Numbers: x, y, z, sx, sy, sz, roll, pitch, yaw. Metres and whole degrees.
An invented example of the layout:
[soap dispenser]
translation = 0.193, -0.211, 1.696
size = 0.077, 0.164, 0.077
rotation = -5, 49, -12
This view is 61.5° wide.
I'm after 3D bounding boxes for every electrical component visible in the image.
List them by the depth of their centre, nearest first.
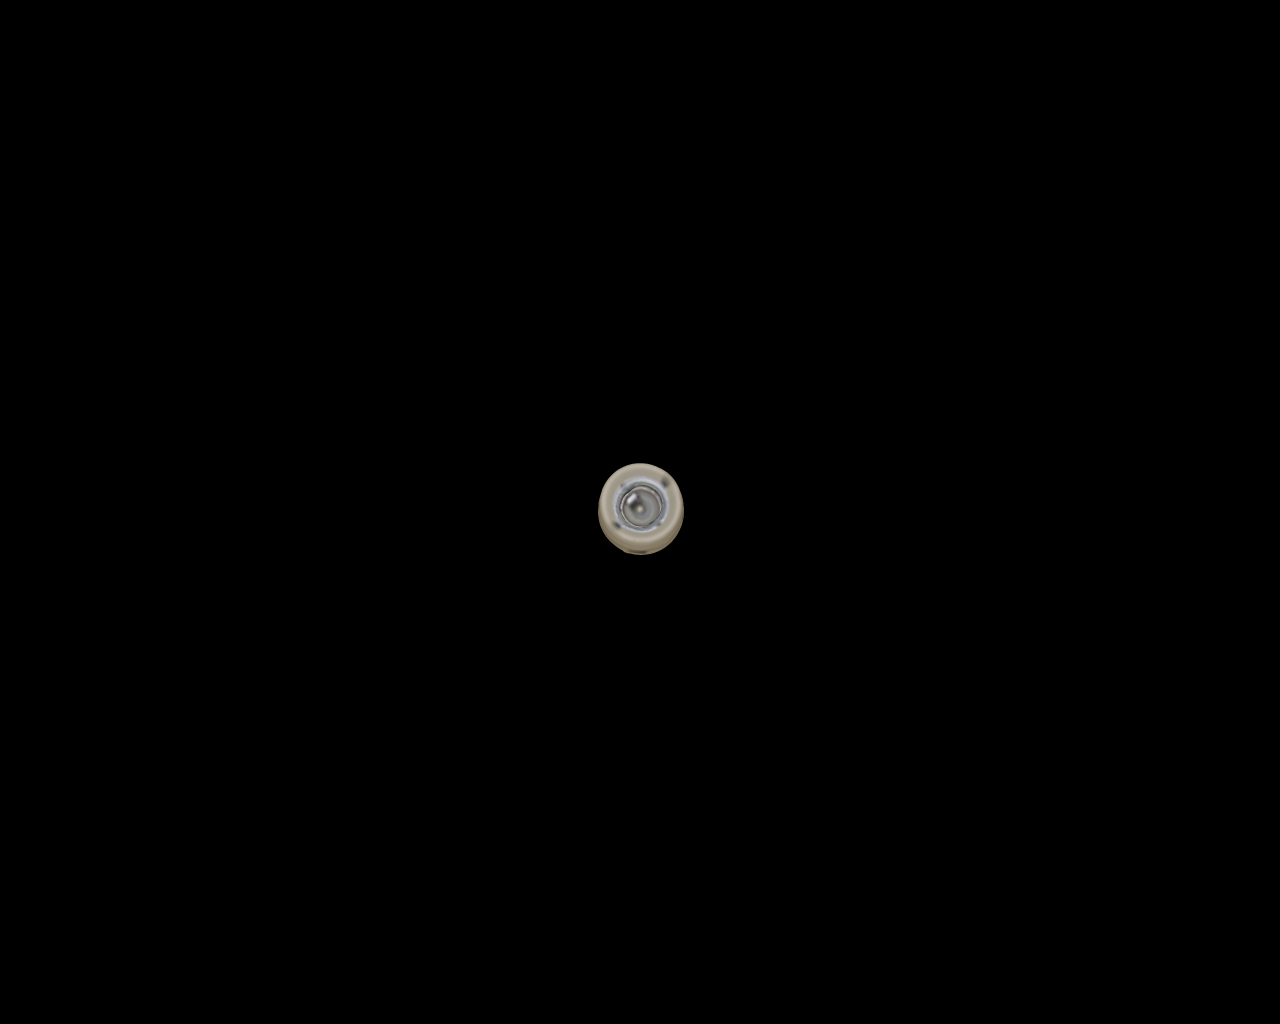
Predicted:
[electrical component]
translation = 0.001, -0.003, 0.650
size = 0.055, 0.055, 0.047
rotation = 0, -8, 0
